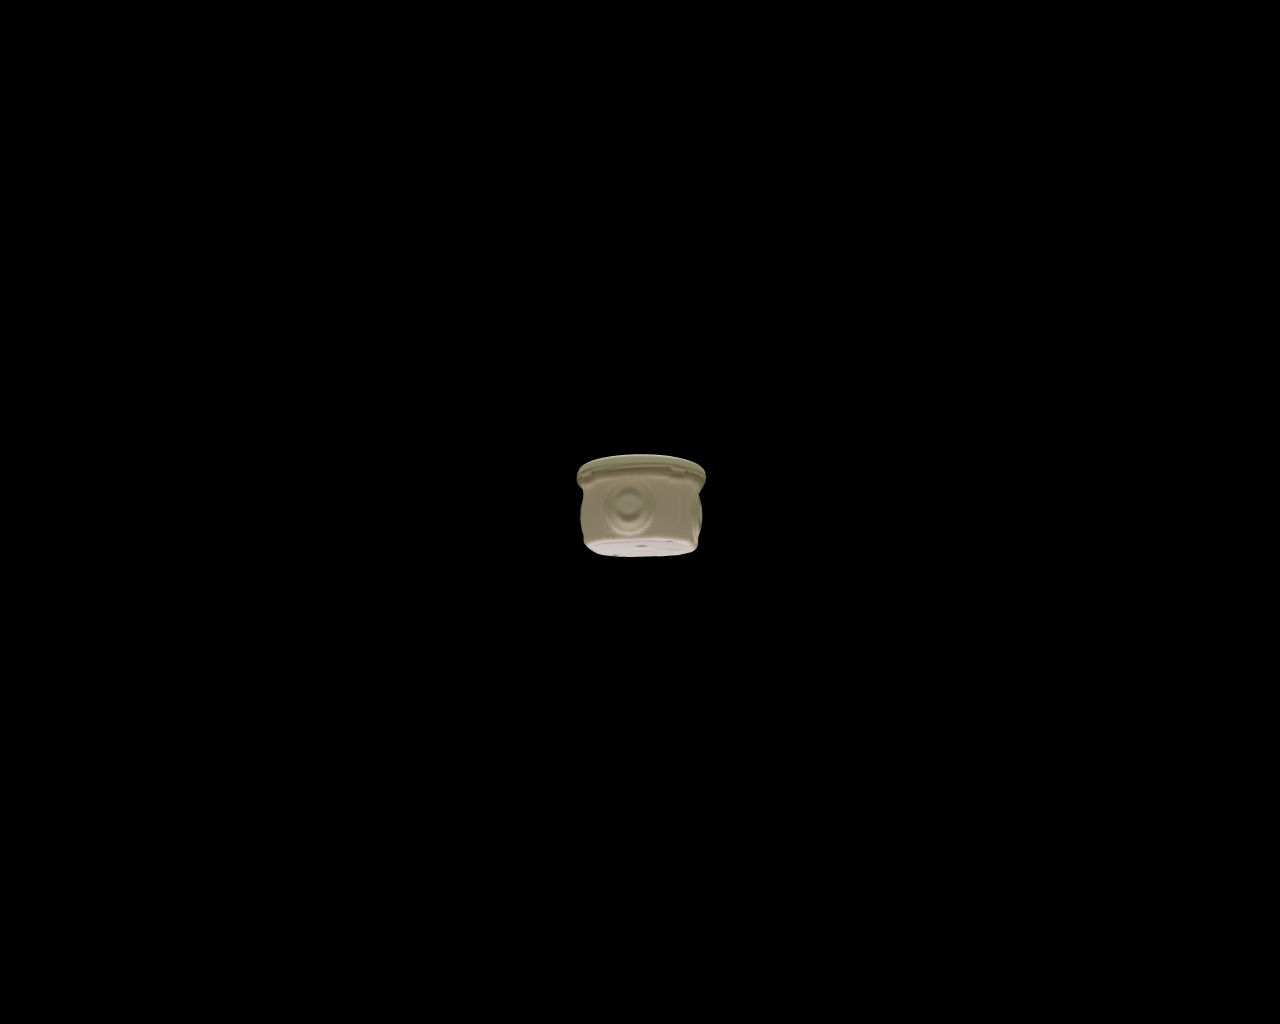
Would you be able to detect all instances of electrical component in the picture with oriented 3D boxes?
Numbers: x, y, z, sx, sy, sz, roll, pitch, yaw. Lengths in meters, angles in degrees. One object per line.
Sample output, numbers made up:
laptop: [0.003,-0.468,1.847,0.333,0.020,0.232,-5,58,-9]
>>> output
electrical component: [0.001,-0.003,0.650,0.080,0.051,0.080,0,-11,0]
